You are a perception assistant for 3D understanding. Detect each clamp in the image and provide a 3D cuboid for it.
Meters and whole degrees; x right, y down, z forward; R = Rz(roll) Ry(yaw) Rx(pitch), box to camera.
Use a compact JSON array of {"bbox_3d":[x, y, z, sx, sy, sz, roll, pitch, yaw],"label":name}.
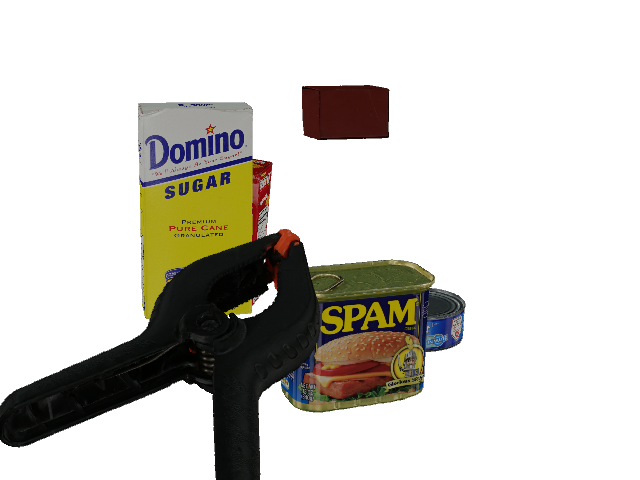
[{"bbox_3d":[-0.044,0.057,0.476,0.120,0.039,0.171,29,48,22],"label":"clamp"}]

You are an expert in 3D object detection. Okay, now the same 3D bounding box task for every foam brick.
[{"bbox_3d":[0.025,-0.130,1.085,0.078,0.051,0.053,-3,13,-19],"label":"foam brick"}]

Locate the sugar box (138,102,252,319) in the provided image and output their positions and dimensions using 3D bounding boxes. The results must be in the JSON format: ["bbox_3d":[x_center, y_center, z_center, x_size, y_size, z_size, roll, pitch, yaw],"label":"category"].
[{"bbox_3d":[-0.104,-0.026,0.890,0.093,0.176,0.048,-3,16,-13],"label":"sugar box"}]

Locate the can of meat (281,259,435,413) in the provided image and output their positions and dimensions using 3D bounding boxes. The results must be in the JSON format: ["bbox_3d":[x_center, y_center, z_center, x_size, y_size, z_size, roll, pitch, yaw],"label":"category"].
[{"bbox_3d":[0.023,0.063,0.717,0.102,0.084,0.057,-5,17,-21],"label":"can of meat"}]

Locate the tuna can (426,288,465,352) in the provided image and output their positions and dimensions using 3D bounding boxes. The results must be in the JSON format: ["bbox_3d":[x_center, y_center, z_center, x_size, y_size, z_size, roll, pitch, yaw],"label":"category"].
[{"bbox_3d":[0.085,0.069,0.947,0.086,0.034,0.086,1,15,0],"label":"tuna can"}]

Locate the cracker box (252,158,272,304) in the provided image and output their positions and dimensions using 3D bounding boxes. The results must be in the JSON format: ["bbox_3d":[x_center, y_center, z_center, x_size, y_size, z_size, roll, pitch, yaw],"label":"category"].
[{"bbox_3d":[-0.165,-0.019,1.575,0.164,0.214,0.072,9,21,9],"label":"cracker box"}]
